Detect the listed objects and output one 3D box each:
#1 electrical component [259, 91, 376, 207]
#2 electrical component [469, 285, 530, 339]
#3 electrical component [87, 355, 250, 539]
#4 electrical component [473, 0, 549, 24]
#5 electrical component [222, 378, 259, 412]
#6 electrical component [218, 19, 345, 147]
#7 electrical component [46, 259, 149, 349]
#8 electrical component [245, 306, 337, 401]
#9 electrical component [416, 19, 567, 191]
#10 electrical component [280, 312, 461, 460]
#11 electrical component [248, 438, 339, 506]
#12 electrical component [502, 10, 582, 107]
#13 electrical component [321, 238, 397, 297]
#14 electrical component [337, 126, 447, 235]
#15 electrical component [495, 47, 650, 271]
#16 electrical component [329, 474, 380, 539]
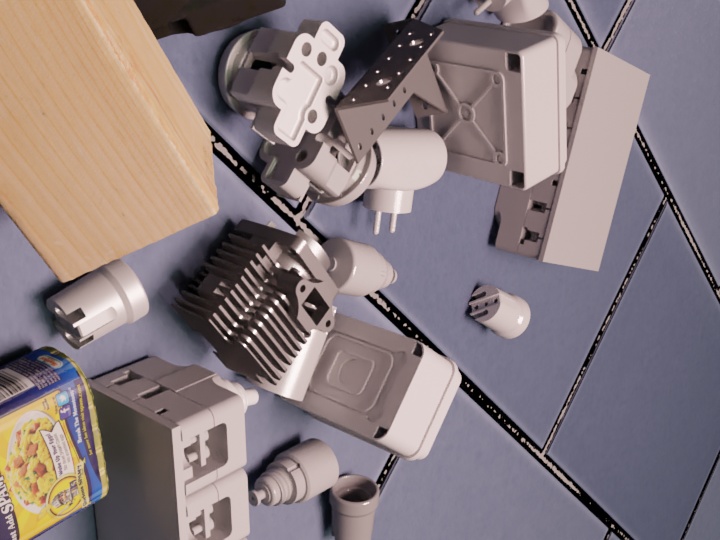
[{"bbox_3d":[-0.026,-0.078,0.726,0.057,0.058,0.078,37,75,-47],"label":"electrical component"},{"bbox_3d":[0.124,0.037,0.963,0.046,0.040,0.040,27,83,-45],"label":"electrical component"},{"bbox_3d":[-0.116,0.139,0.674,0.062,0.089,0.150,-22,120,-44],"label":"electrical component"},{"bbox_3d":[0.110,-0.228,0.841,0.079,0.043,0.077,-45,134,-29],"label":"electrical component"},{"bbox_3d":[-0.094,0.090,0.727,0.061,0.035,0.035,-5,107,-52],"label":"electrical component"},{"bbox_3d":[-0.052,-0.120,0.678,0.058,0.057,0.078,33,78,-50],"label":"electrical component"},{"bbox_3d":[-0.153,0.020,0.626,0.046,0.040,0.040,-34,128,-30],"label":"electrical component"},{"bbox_3d":[-0.047,0.047,0.759,0.043,0.043,0.081,25,84,-51],"label":"electrical component"},{"bbox_3d":[0.097,-0.127,0.813,0.056,0.109,0.108,-29,125,-37],"label":"electrical component"},{"bbox_3d":[0.008,0.083,0.782,0.057,0.113,0.078,36,76,-47],"label":"electrical component"},{"bbox_3d":[-0.051,0.154,0.797,0.078,0.040,0.040,-20,119,-44],"label":"electrical component"},{"bbox_3d":[0.143,-0.162,0.897,0.059,0.054,0.095,25,84,-51],"label":"electrical component"},{"bbox_3d":[0.000,0.000,0.799,0.078,0.040,0.040,12,95,-51],"label":"electrical component"},{"bbox_3d":[0.022,-0.065,0.798,0.077,0.043,0.079,-8,110,-48],"label":"electrical component"},{"bbox_3d":[0.189,-0.100,0.970,0.105,0.060,0.186,7,98,-51],"label":"electrical component"},{"bbox_3d":[-0.005,0.195,0.869,0.040,0.040,0.046,-24,126,-43],"label":"electrical component"}]
